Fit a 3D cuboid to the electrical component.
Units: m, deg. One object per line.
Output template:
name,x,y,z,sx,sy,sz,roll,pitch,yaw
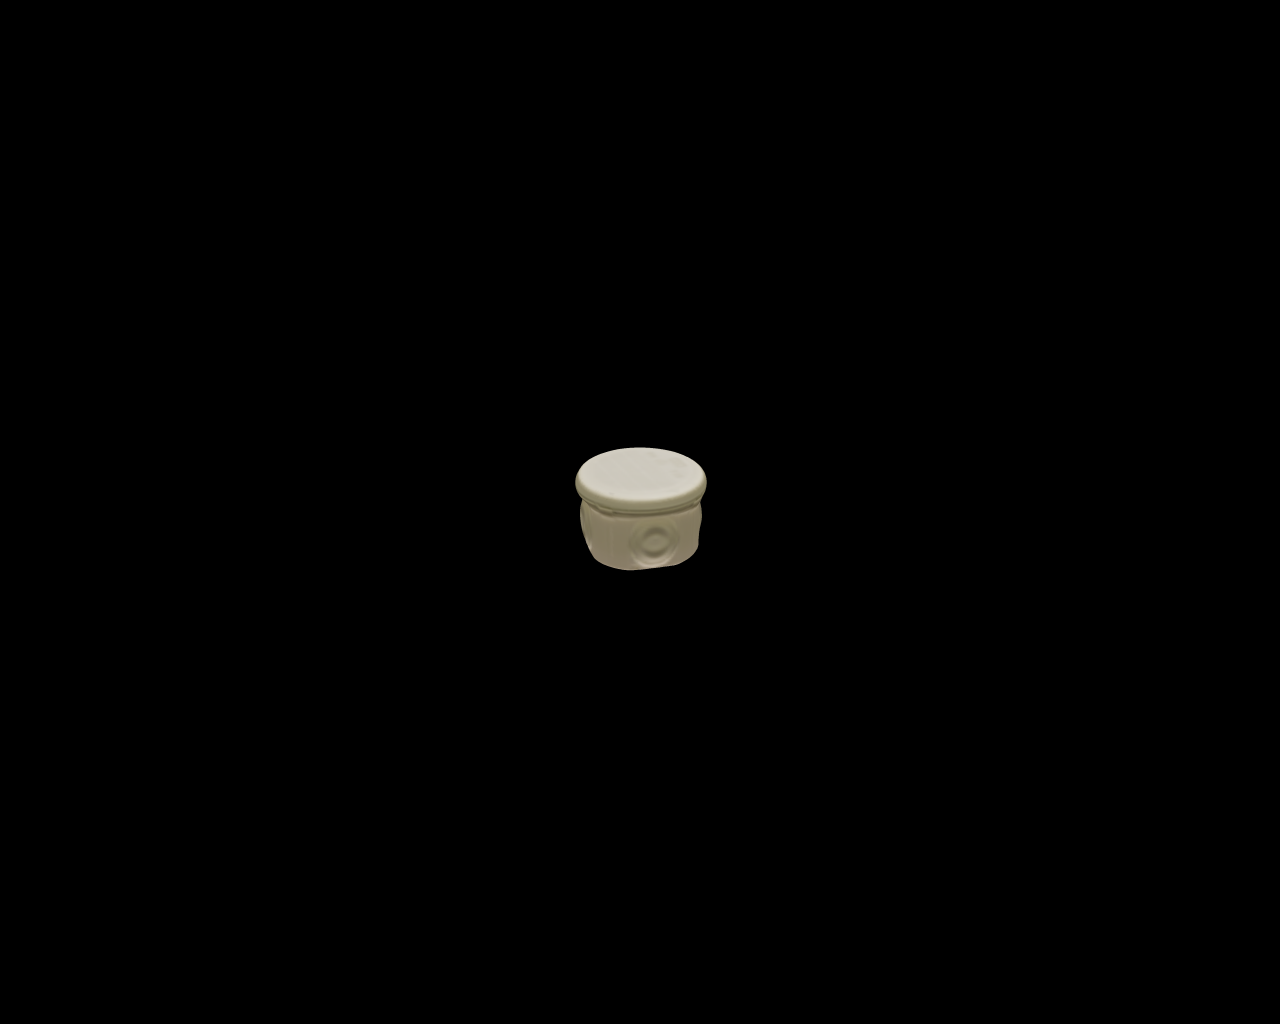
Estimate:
electrical component,0.001,-0.003,0.650,0.080,0.050,0.080,0,27,0
